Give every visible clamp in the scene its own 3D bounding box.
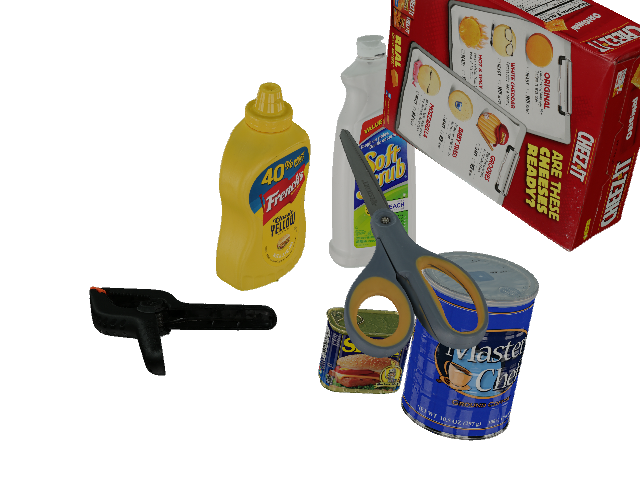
[{"bbox_3d":[-0.173,0.084,1.091,0.210,0.036,0.164,10,20,33],"label":"clamp"}]

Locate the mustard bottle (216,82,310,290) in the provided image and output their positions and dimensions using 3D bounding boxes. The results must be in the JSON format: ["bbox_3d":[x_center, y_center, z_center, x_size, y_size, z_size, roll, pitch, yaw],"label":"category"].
[{"bbox_3d":[-0.049,-0.053,0.952,0.058,0.192,0.096,30,44,30],"label":"mustard bottle"}]

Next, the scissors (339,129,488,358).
[{"bbox_3d":[0.030,0.003,0.695,0.096,0.016,0.202,-26,52,-19],"label":"scissors"}]

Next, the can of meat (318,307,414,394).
[{"bbox_3d":[0.052,0.130,1.246,0.102,0.084,0.057,5,24,-13],"label":"can of meat"}]

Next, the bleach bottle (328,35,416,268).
[{"bbox_3d":[0.053,-0.099,1.181,0.102,0.251,0.068,-10,24,-13],"label":"bleach bottle"}]

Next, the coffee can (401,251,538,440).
[{"bbox_3d":[0.134,0.094,0.968,0.103,0.140,0.103,6,22,-3],"label":"coffee can"}]

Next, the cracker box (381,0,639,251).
[{"bbox_3d":[0.145,-0.118,0.818,0.072,0.164,0.214,-27,48,-30],"label":"cracker box"}]

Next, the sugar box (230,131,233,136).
[{"bbox_3d":[-0.082,-0.042,1.326,0.048,0.176,0.093,-9,24,-10],"label":"sugar box"}]
